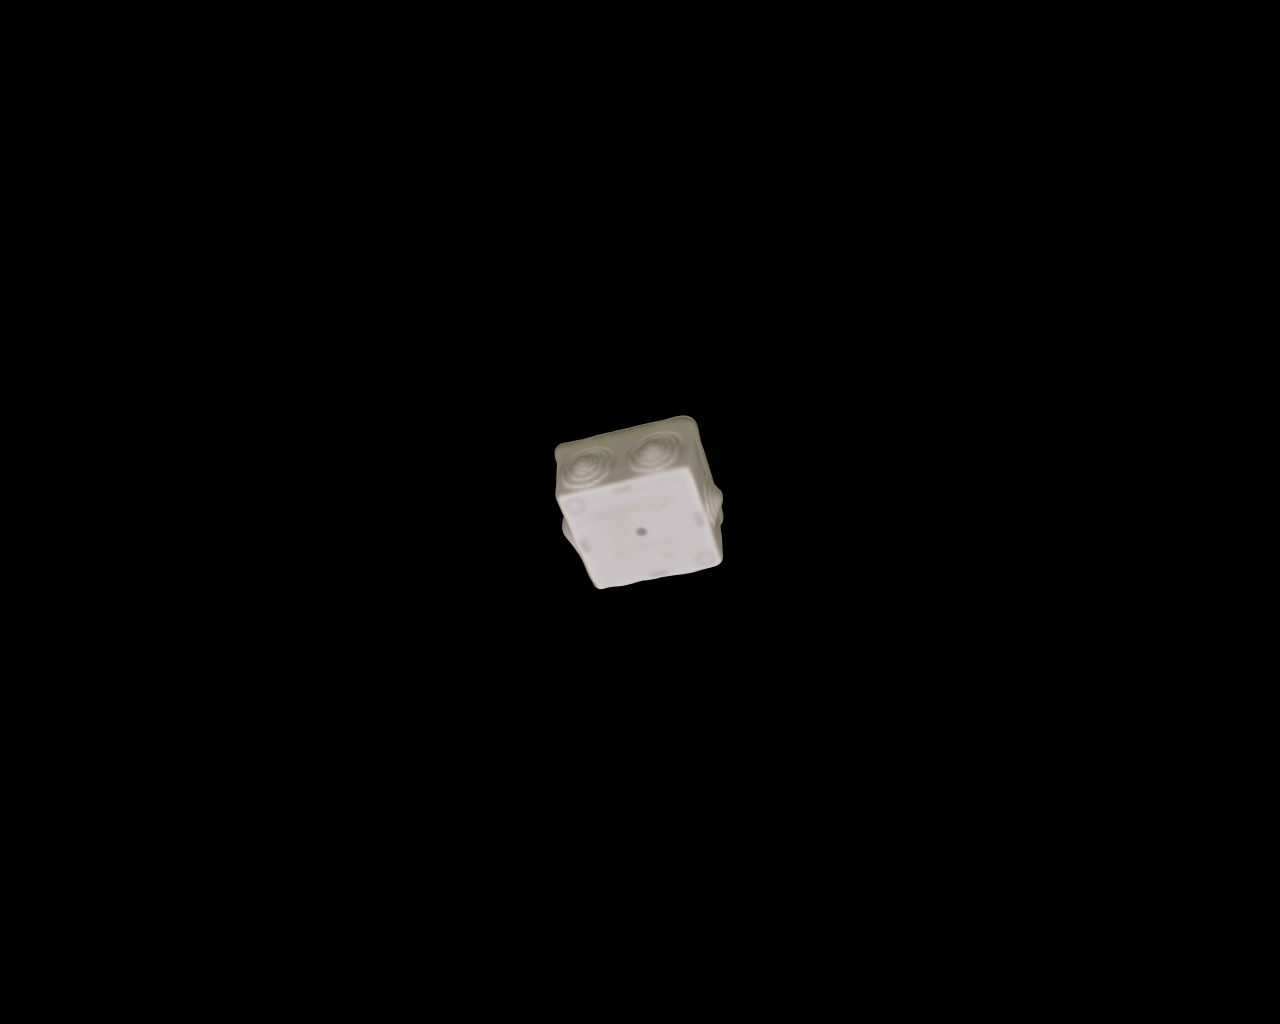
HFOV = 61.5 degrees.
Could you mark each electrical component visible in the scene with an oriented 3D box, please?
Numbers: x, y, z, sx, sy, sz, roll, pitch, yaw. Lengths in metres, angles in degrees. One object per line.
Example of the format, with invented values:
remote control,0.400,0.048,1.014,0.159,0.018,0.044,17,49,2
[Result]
electrical component,0.001,-0.003,0.650,0.100,0.099,0.048,-12,40,10
